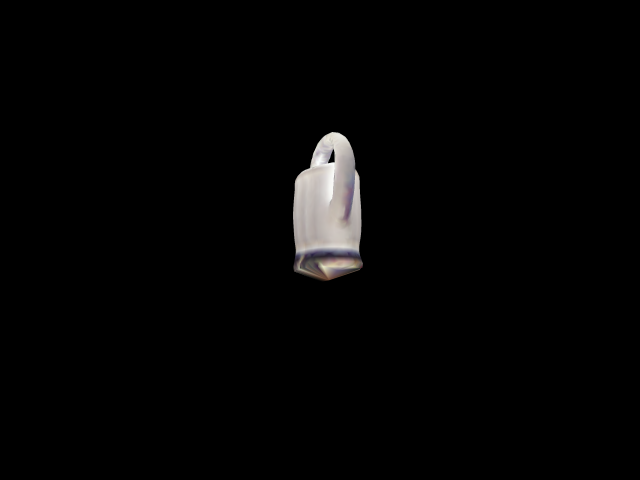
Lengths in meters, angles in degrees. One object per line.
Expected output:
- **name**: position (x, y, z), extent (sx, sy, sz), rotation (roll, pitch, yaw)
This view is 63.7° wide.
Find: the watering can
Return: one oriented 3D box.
- **watering can**: position (0.003, -0.043, 0.850), extent (0.104, 0.226, 0.344), rotation (2, -9, -11)
